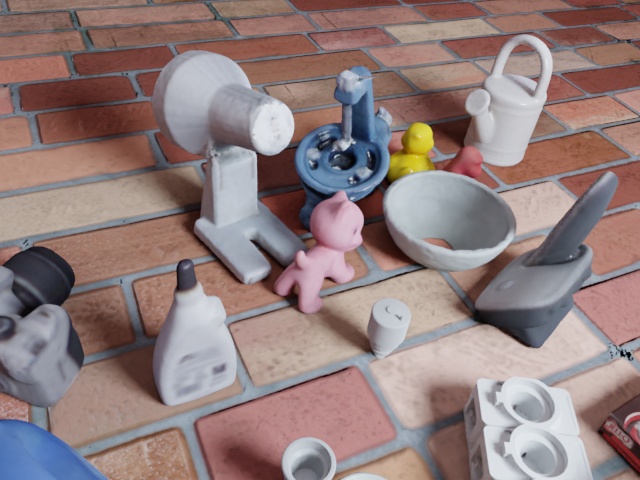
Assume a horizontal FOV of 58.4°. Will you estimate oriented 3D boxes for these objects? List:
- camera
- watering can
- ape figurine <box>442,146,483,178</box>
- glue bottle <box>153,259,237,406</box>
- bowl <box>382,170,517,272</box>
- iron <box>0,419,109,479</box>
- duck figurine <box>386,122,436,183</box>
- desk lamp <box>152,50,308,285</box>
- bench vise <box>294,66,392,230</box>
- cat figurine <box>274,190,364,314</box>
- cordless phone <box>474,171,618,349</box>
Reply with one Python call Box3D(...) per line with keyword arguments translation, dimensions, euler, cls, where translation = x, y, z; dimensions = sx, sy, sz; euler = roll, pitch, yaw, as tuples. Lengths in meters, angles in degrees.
Box3D(translation=(-0.291, 0.067, 0.555), dimensions=(0.143, 0.101, 0.137), euler=(17, 43, 10), cls="camera")
Box3D(translation=(0.294, -0.217, 0.889), dimensions=(0.100, 0.194, 0.173), euler=(26, 45, 19), cls="watering can")
Box3D(translation=(0.203, -0.090, 0.811), dimensions=(0.076, 0.092, 0.078), euler=(28, 46, 21), cls="ape figurine")
Box3D(translation=(-0.114, 0.081, 0.513), dimensions=(0.078, 0.173, 0.037), euler=(-14, 47, -23), cls="glue bottle")
Box3D(translation=(0.158, -0.013, 0.733), dimensions=(0.167, 0.075, 0.167), euler=(5, 42, -4), cls="bowl")
Box3D(translation=(-0.171, 0.207, 0.390), dimensions=(0.257, 0.141, 0.119), euler=(27, 45, 19), cls="iron")
Box3D(translation=(0.140, -0.130, 0.849), dimensions=(0.077, 0.086, 0.104), euler=(15, 43, 8), cls="duck figurine")
Box3D(translation=(-0.099, -0.095, 0.678), dimensions=(0.118, 0.213, 0.202), euler=(-27, 52, -32), cls="desk lamp")
Box3D(translation=(0.036, -0.141, 0.745), dimensions=(0.121, 0.220, 0.207), euler=(11, 42, 3), cls="bench vise")
Box3D(translation=(0.006, 0.002, 0.660), dimensions=(0.067, 0.118, 0.128), euler=(28, 46, 21), cls="cat figurine")
Box3D(translation=(0.256, 0.015, 0.635), dimensions=(0.094, 0.185, 0.148), euler=(31, 47, 24), cls="cordless phone")
